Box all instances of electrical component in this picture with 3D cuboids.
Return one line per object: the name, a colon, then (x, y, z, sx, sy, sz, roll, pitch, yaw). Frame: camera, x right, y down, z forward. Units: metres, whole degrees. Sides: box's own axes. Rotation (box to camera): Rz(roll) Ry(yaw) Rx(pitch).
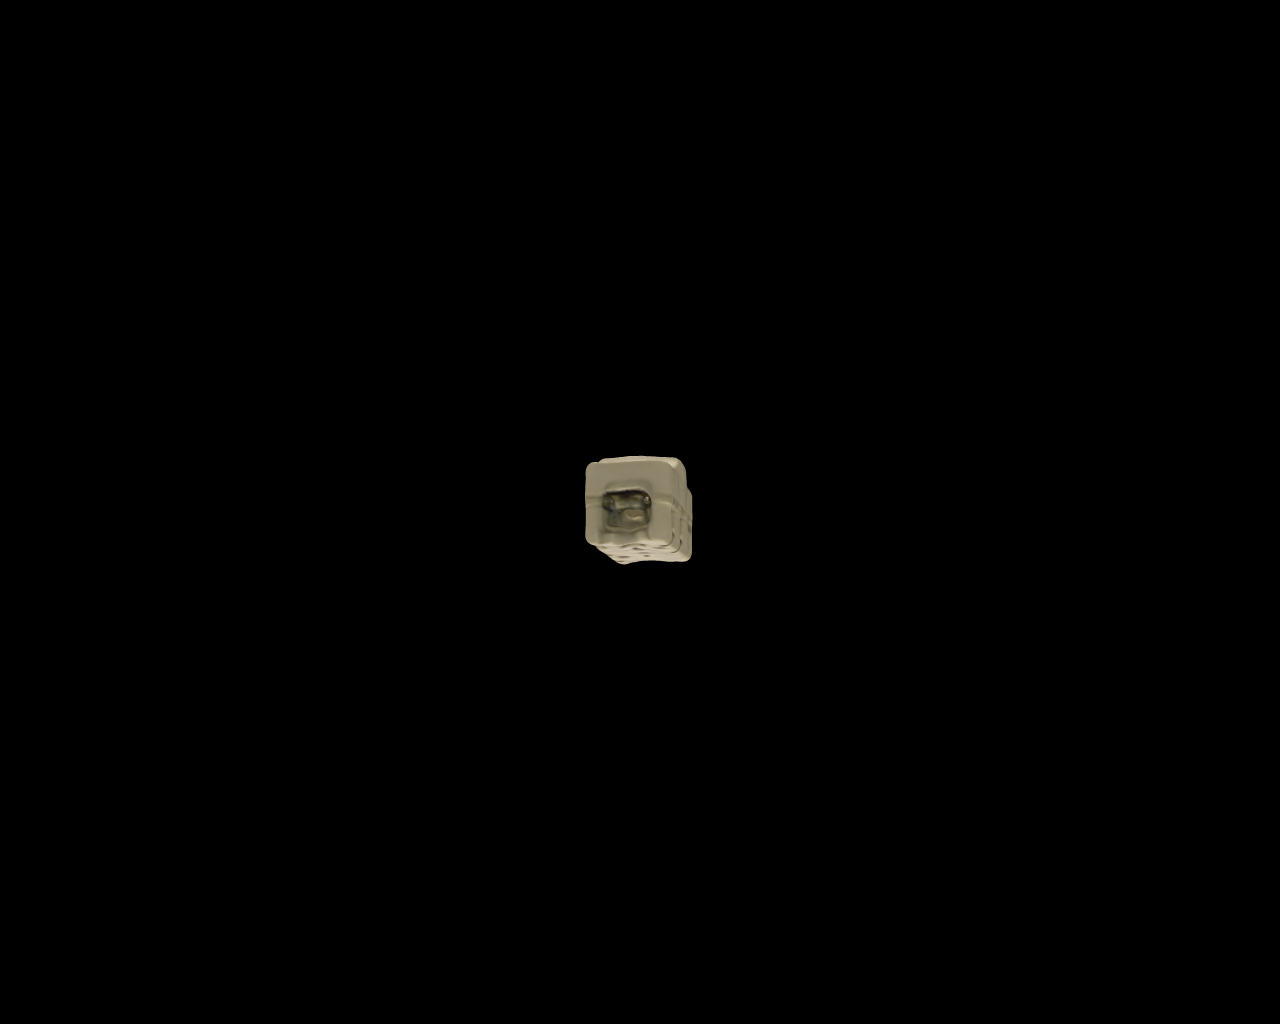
electrical component: (0.001, -0.003, 0.650, 0.050, 0.055, 0.089, -2, -12, 11)
